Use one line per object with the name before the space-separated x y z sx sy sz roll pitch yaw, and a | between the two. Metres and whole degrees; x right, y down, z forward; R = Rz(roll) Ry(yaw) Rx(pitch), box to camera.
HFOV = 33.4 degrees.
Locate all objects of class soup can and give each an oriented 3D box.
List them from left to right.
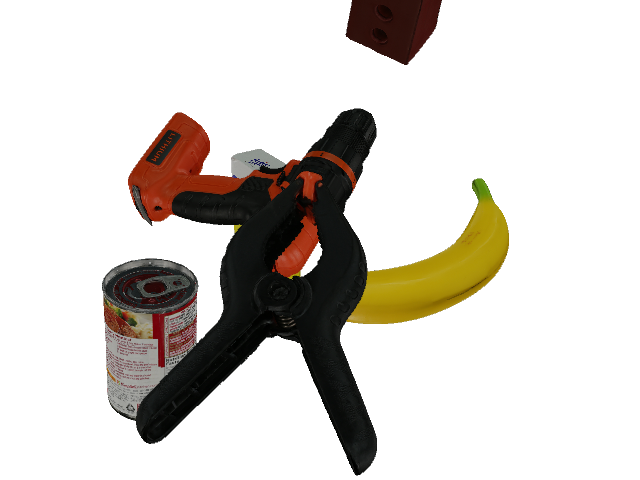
soup can | -0.124 0.074 0.785 0.068 0.102 0.068 3 31 -2

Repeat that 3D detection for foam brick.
foam brick | 0.056 -0.174 0.753 0.053 0.051 0.078 27 -34 12

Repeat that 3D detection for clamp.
clamp | -0.011 0.042 0.555 0.120 0.171 0.039 17 -28 10

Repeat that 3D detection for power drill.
power drill | -0.060 -0.061 0.941 0.188 0.184 0.057 13 -38 26

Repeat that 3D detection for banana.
banana | 0.076 0.019 0.750 0.070 0.037 0.197 37 47 26

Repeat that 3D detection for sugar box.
sugar box | -0.061 -0.004 1.186 0.048 0.176 0.093 -16 28 -26
